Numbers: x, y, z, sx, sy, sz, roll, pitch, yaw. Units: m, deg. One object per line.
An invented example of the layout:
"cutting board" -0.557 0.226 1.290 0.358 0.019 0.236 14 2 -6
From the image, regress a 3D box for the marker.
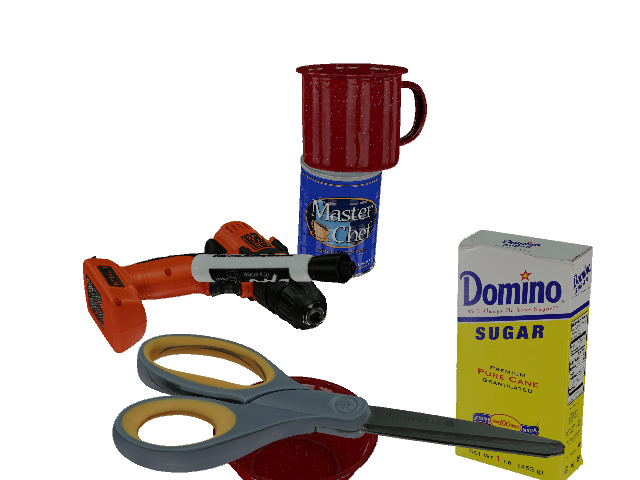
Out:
"marker" -0.031 0.018 0.681 0.121 0.020 0.020 -1 -1 34

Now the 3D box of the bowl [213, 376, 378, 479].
"bowl" -0.024 0.205 1.055 0.162 0.055 0.162 1 31 -1

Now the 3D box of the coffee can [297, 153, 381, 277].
"coffee can" 0.023 -0.037 1.343 0.103 0.140 0.103 2 27 -1

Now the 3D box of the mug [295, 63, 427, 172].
"mug" 0.037 -0.104 0.896 0.117 0.081 0.093 -7 16 -26

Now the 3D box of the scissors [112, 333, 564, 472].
"scissors" -0.004 0.086 0.469 0.202 0.016 0.096 16 33 23

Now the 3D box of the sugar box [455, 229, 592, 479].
"sugar box" 0.150 0.086 0.799 0.093 0.176 0.048 9 22 34

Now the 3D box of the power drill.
"power drill" -0.107 0.046 0.960 0.187 0.057 0.185 -11 25 -26
